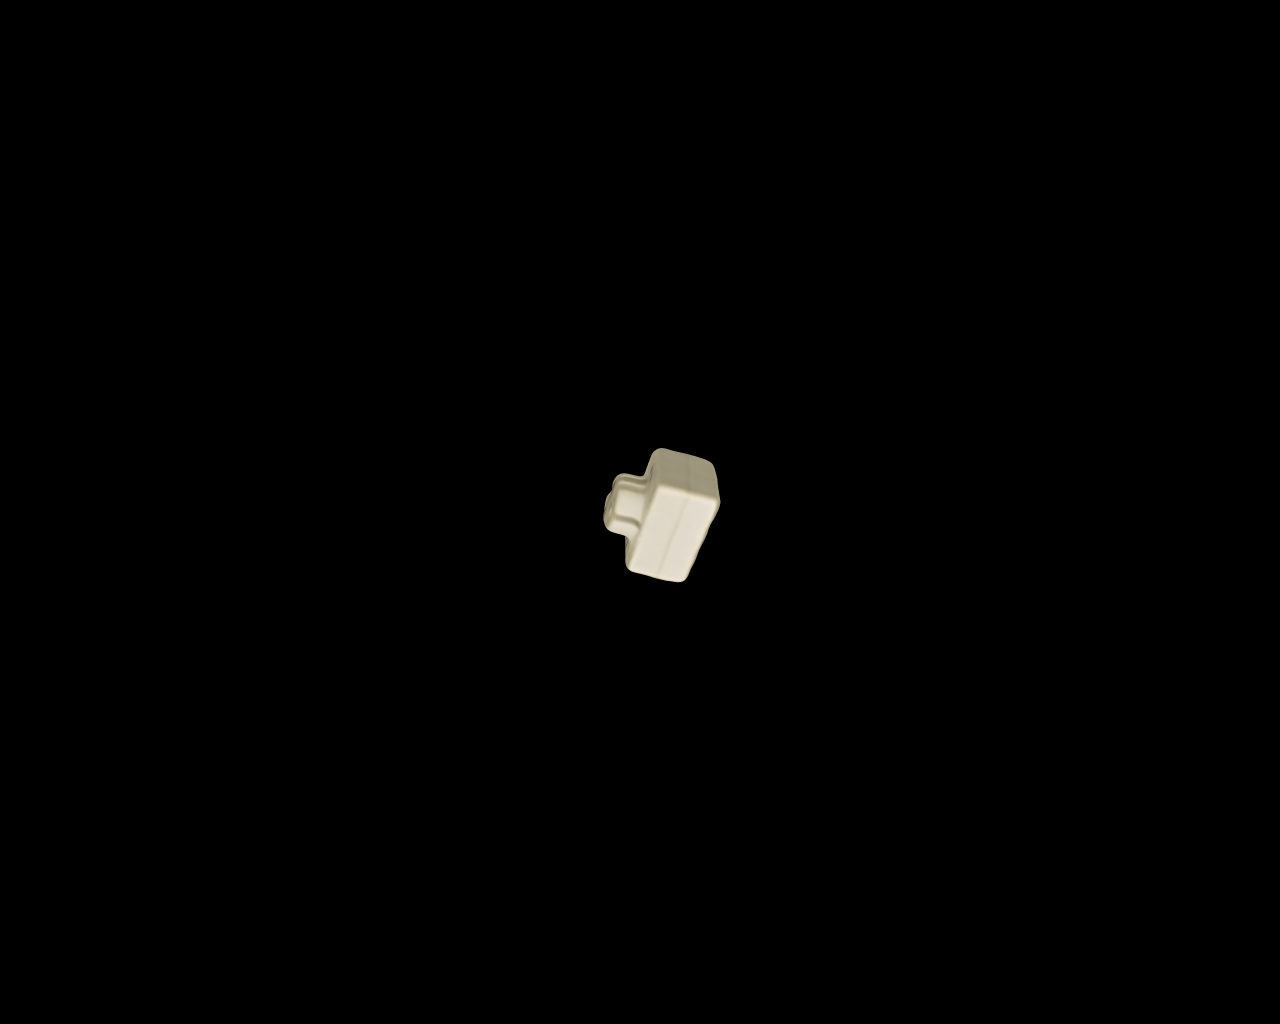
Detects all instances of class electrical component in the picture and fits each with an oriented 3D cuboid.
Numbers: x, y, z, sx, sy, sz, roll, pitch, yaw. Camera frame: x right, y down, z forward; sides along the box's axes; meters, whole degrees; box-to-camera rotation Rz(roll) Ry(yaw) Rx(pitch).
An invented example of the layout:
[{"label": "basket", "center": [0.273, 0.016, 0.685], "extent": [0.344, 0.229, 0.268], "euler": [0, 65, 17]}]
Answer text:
[{"label": "electrical component", "center": [0.001, -0.003, 0.650], "extent": [0.077, 0.065, 0.047], "euler": [15, 32, -9]}]
